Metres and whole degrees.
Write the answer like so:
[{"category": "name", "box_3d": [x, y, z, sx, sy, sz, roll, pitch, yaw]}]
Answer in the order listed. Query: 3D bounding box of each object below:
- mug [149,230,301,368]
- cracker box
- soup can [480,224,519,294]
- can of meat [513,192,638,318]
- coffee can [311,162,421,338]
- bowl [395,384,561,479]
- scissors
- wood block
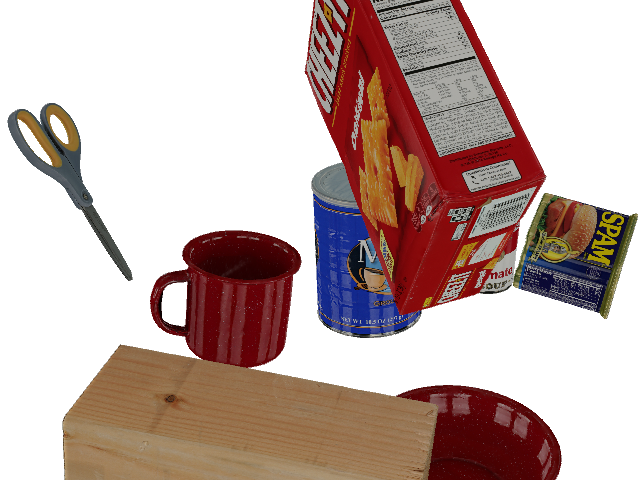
[{"category": "mug", "box_3d": [-0.076, 0.048, 0.842, 0.117, 0.081, 0.093, -4, 26, -22]}, {"category": "cracker box", "box_3d": [0.056, -0.081, 0.708, 0.072, 0.214, 0.164, -15, -24, -13]}, {"category": "soup can", "box_3d": [0.189, 0.001, 1.210, 0.068, 0.102, 0.068, 1, 28, -1]}, {"category": "can of meat", "box_3d": [0.222, 0.010, 0.930, 0.084, 0.057, 0.102, 17, 46, 16]}, {"category": "coffee can", "box_3d": [0.045, 0.006, 1.013, 0.103, 0.140, 0.103, -2, 26, 1]}, {"category": "bowl", "box_3d": [0.114, 0.188, 0.882, 0.162, 0.055, 0.162, 0, 29, 0]}, {"category": "scissors", "box_3d": [-0.241, -0.059, 1.089, 0.016, 0.201, 0.096, -24, 27, 27]}, {"category": "wood block", "box_3d": [-0.040, 0.138, 0.645, 0.206, 0.090, 0.090, 10, 27, 10]}]
